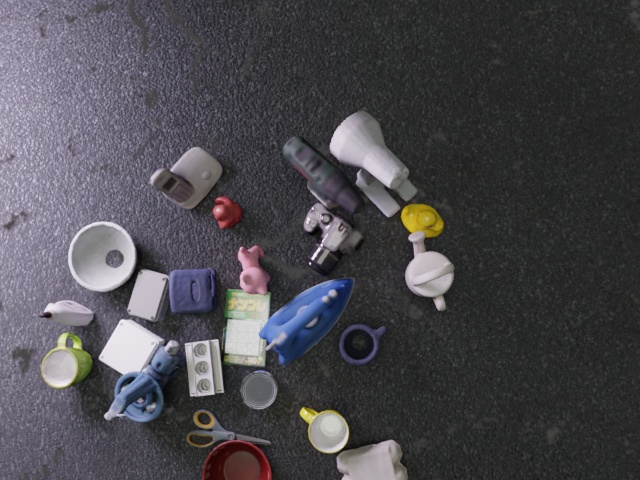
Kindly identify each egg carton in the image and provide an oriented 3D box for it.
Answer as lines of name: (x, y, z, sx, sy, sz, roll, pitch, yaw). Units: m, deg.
egg carton: (0.118, 0.515, 1.289, 0.150, 0.069, 0.107, -15, 83, 3)

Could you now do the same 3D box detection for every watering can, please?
watering can: (0.238, 0.070, 1.258, 0.101, 0.194, 0.173, -41, 83, 0)

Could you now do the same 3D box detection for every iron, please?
iron: (-0.023, 0.168, 1.297, 0.258, 0.141, 0.118, -42, 83, 0)

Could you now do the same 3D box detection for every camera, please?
camera: (0.012, 0.005, 1.330, 0.143, 0.101, 0.137, 35, 88, 7)

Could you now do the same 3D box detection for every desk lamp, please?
desk lamp: (0.127, -0.169, 1.280, 0.118, 0.213, 0.203, -44, 83, 0)

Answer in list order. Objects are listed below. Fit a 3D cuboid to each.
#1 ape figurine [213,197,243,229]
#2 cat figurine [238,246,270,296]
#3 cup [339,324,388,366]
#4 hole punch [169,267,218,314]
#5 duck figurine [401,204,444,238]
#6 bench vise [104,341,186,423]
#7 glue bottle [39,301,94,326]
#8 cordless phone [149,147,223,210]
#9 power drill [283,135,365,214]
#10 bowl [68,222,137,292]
ape figurine: (-0.227, -0.066, 1.361, 0.076, 0.092, 0.078, 10, 85, 6)
cat figurine: (-0.159, 0.074, 1.329, 0.067, 0.118, 0.128, -18, 83, 3)
cup: (0.102, 0.229, 1.304, 0.118, 0.095, 0.091, -33, 83, 1)
hole punch: (-0.297, 0.119, 1.349, 0.101, 0.091, 0.109, -5, 84, 4)
duck figurine: (0.239, -0.049, 1.324, 0.104, 0.086, 0.077, 28, 87, 7)
bench vise: (-0.399, 0.317, 1.274, 0.121, 0.220, 0.207, 15, 86, 6)
glue bottle: (-0.598, 0.171, 1.328, 0.078, 0.173, 0.037, 28, 87, 7)
cordless phone: (-0.314, -0.154, 1.329, 0.094, 0.185, 0.147, 37, 89, 7)
power drill: (0.016, -0.132, 1.288, 0.229, 0.208, 0.075, 43, 89, 7)
bowl: (-0.511, 0.042, 1.383, 0.167, 0.075, 0.167, 0, 85, 5)
